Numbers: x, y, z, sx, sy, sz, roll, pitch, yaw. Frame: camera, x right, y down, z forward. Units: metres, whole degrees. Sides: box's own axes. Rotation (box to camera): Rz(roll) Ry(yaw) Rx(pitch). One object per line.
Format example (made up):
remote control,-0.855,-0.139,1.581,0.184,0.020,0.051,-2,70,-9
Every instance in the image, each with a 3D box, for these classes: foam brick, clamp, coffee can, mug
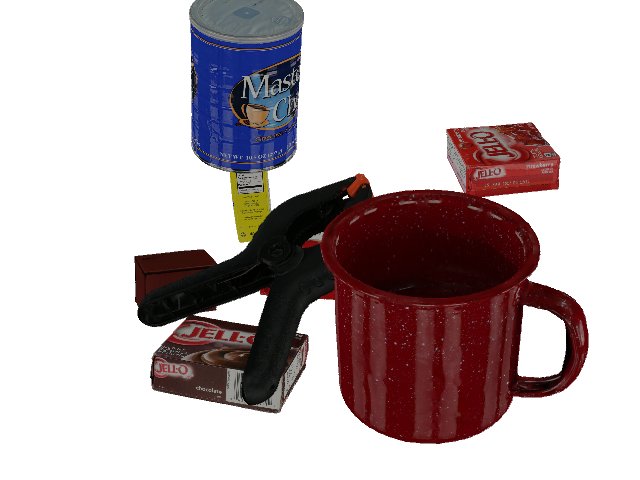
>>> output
foam brick,-0.149,0.044,1.103,0.078,0.051,0.053,-6,20,-20
clamp,-0.021,0.026,0.670,0.120,0.171,0.039,43,-15,36
coffee can,-0.070,-0.148,0.992,0.103,0.140,0.103,3,37,-2
mug,0.059,0.037,0.469,0.117,0.081,0.093,10,34,20

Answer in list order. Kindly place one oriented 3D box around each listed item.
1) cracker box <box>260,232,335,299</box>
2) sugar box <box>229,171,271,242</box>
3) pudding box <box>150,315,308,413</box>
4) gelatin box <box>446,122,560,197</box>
cracker box,0.055,0.015,1.146,0.214,0.072,0.164,4,15,9
sugar box,-0.086,-0.096,1.255,0.048,0.176,0.093,-8,26,-4
pudding box,-0.074,0.102,0.897,0.113,0.039,0.090,11,20,10
gelatin box,0.144,-0.066,0.851,0.073,0.030,0.089,-5,25,-2
